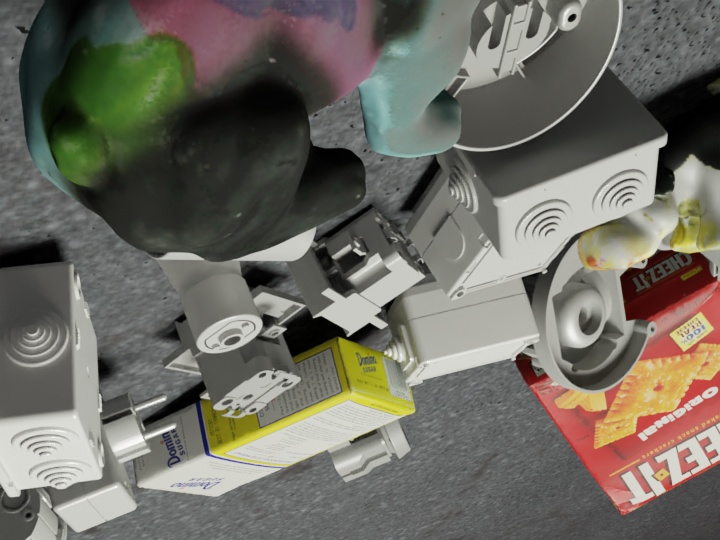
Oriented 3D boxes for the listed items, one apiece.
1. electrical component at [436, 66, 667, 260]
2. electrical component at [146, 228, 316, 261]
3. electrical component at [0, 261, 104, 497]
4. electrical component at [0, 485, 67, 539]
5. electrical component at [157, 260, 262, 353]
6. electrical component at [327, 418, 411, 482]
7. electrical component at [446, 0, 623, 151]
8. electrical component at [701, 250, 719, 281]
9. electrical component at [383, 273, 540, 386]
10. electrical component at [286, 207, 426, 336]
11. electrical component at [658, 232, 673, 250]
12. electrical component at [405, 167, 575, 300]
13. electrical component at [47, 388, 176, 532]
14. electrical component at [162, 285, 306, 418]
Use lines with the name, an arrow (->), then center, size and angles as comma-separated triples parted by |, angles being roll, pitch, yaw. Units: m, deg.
electrical component -> 0.089, -0.060, 0.531 | 0.100, 0.099, 0.048 | -21, 139, -8
electrical component -> -0.055, -0.037, 0.508 | 0.077, 0.044, 0.079 | 0, 144, -40
electrical component -> -0.156, 0.053, 0.527 | 0.048, 0.099, 0.099 | -6, 150, -8
electrical component -> -0.231, 0.164, 0.681 | 0.080, 0.080, 0.051 | -20, 147, -9
electrical component -> -0.076, 0.009, 0.550 | 0.044, 0.065, 0.044 | -20, 152, -11
electrical component -> 0.003, 0.125, 0.830 | 0.057, 0.058, 0.078 | -22, 153, 0
electrical component -> 0.060, -0.107, 0.459 | 0.099, 0.064, 0.099 | -20, 152, -11
electrical component -> 0.261, -0.015, 0.741 | 0.047, 0.083, 0.075 | -25, 133, -13
electrical component -> 0.059, 0.034, 0.708 | 0.096, 0.061, 0.061 | -13, 165, -12
electrical component -> 0.000, 0.000, 0.623 | 0.064, 0.042, 0.081 | -33, 152, 12
electrical component -> 0.205, -0.046, 0.705 | 0.055, 0.047, 0.055 | -20, 152, -11
electrical component -> 0.083, -0.033, 0.621 | 0.096, 0.061, 0.061 | -14, 152, -35
electrical component -> -0.146, 0.095, 0.624 | 0.076, 0.083, 0.047 | -21, 153, -9
electrical component -> -0.069, 0.047, 0.626 | 0.081, 0.063, 0.042 | -37, 151, 21
